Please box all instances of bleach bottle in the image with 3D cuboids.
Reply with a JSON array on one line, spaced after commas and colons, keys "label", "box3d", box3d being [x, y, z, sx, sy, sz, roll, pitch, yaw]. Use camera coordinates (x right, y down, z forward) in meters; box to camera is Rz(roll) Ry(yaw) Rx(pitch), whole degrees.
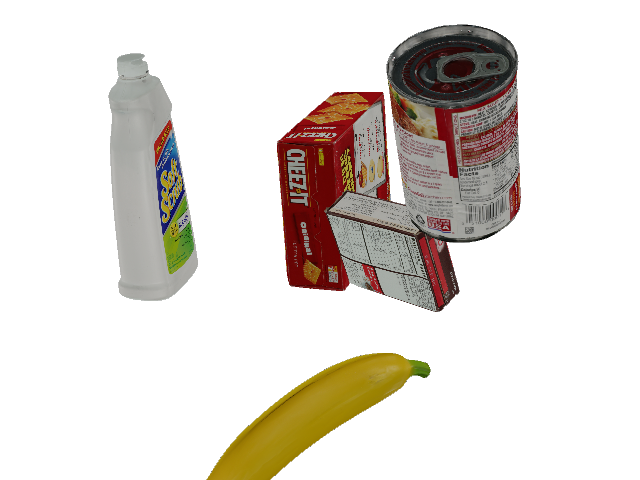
[{"label": "bleach bottle", "box3d": [-0.185, -0.069, 1.125, 0.068, 0.251, 0.102, 4, 26, 19]}]

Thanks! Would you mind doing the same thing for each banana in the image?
[{"label": "banana", "box3d": [-0.011, 0.131, 0.727, 0.198, 0.069, 0.037, -33, 43, -3]}]

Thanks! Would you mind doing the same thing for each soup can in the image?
[{"label": "soup can", "box3d": [0.076, -0.056, 0.585, 0.068, 0.068, 0.102, 0, -44, 13]}]

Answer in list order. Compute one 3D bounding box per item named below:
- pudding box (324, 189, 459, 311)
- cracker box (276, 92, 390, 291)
[{"label": "pudding box", "box3d": [0.064, 0.008, 0.964, 0.114, 0.090, 0.039, 15, 46, 40]}, {"label": "cracker box", "box3d": [0.019, -0.061, 1.182, 0.072, 0.164, 0.213, 2, 22, 18]}]
